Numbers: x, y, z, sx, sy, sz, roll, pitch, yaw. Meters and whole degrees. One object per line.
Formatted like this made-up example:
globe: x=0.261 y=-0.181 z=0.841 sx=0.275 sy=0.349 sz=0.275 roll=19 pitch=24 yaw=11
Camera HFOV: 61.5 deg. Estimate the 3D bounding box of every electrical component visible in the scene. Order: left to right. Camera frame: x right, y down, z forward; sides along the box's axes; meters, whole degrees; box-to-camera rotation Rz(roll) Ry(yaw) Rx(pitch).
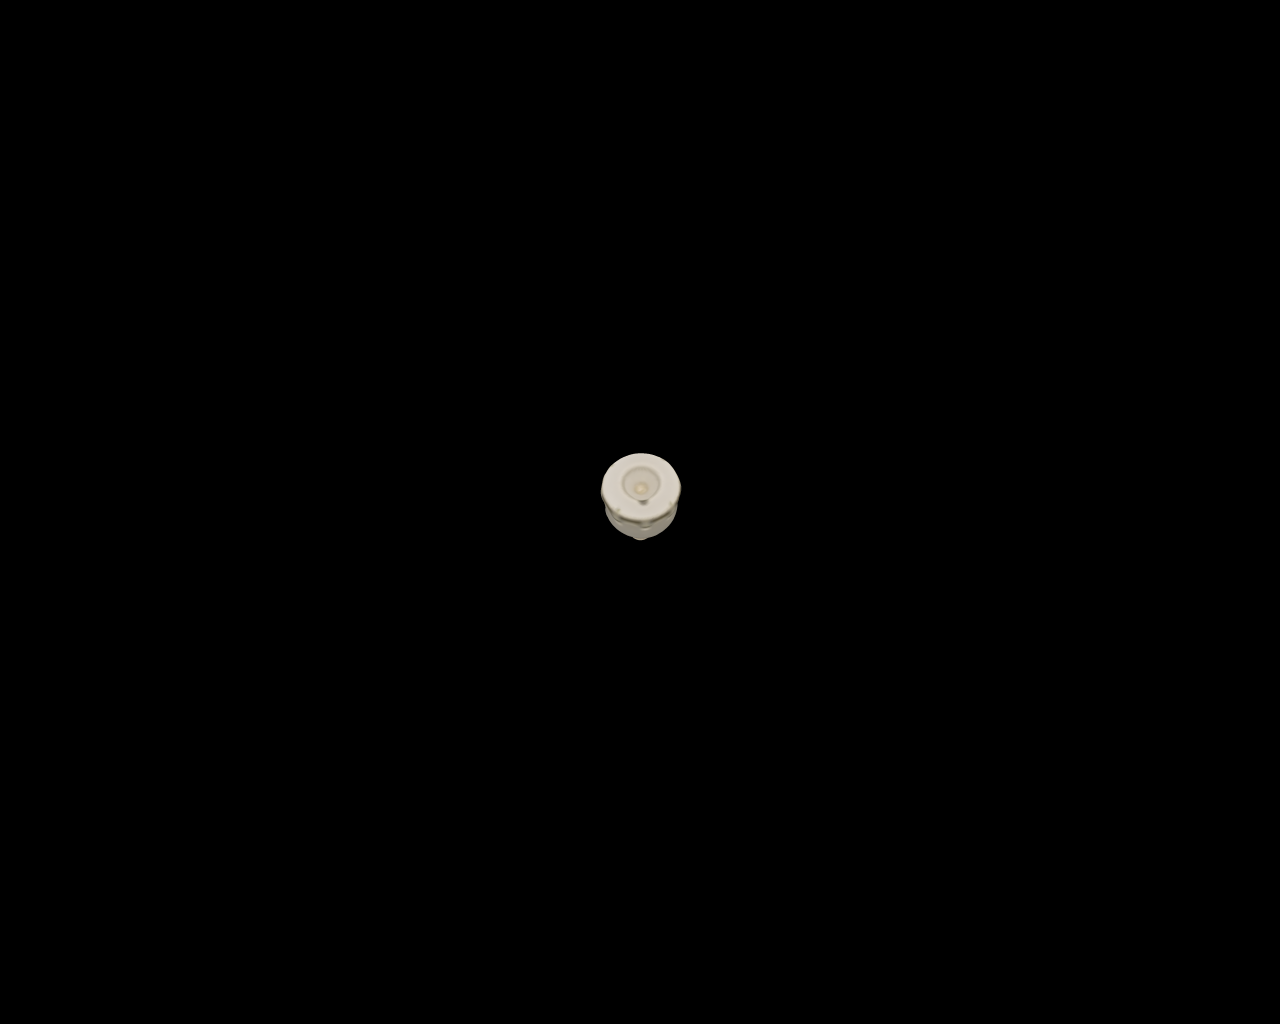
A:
electrical component: x=0.001 y=-0.003 z=0.650 sx=0.048 sy=0.048 sz=0.062 roll=0 pitch=-29 yaw=0
